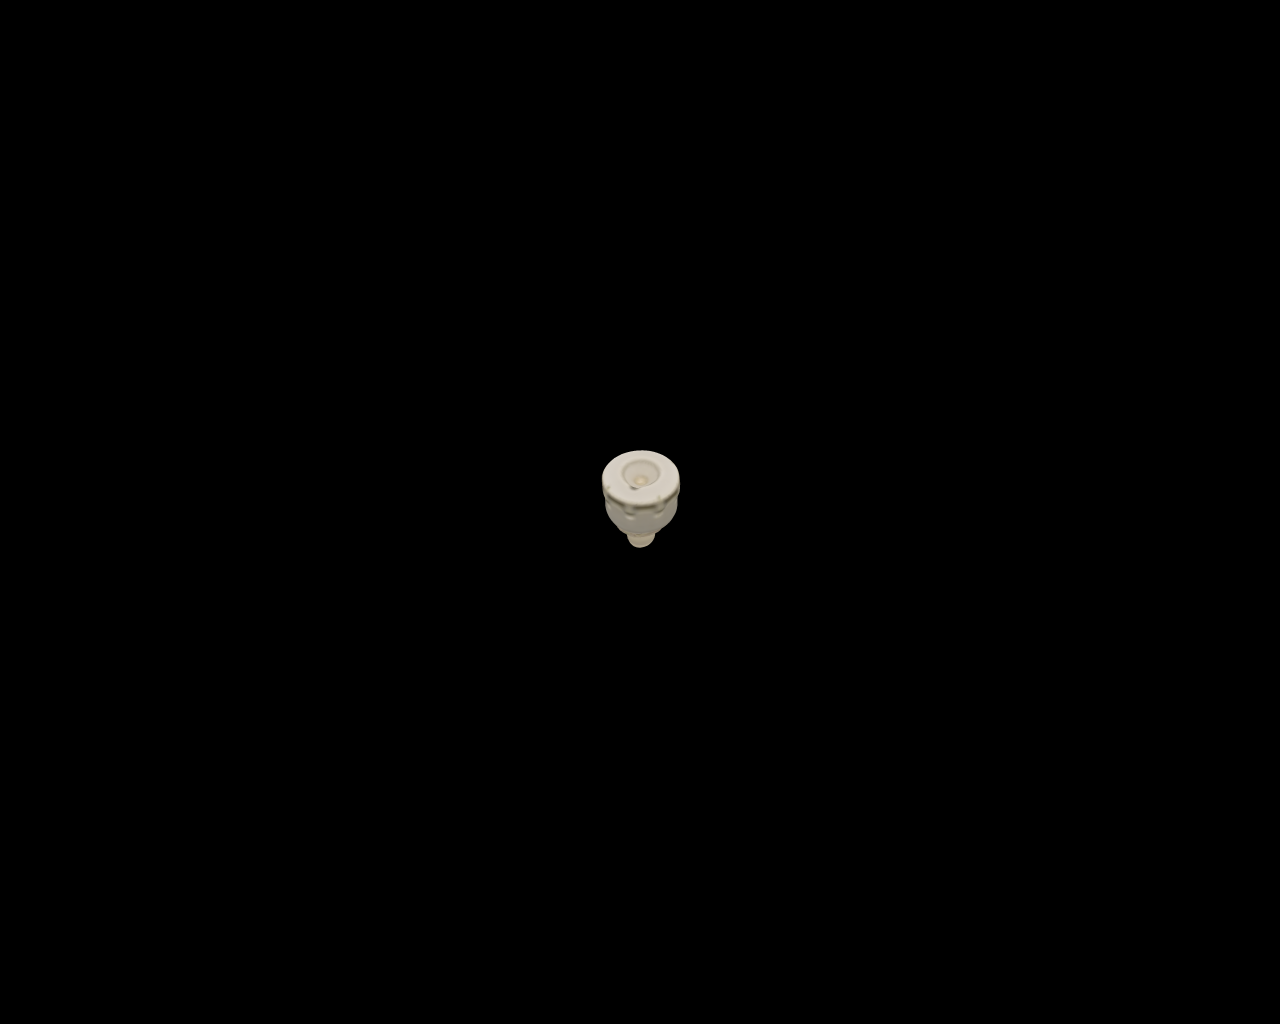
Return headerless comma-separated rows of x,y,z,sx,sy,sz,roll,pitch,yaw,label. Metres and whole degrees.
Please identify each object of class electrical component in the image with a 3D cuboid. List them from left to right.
0.001,-0.003,0.650,0.048,0.048,0.062,0,-44,0,electrical component
